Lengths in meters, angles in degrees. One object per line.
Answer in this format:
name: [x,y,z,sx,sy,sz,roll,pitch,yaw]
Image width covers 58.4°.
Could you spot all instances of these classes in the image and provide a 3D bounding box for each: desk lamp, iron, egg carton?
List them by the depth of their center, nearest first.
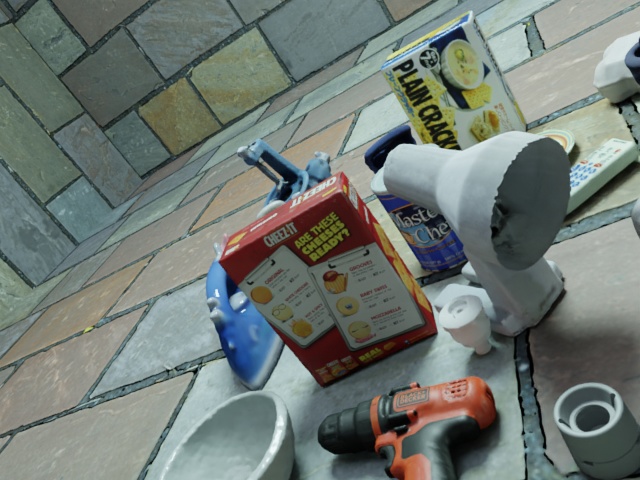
desk lamp: [0.161,-0.008,0.576,0.118,0.214,0.202,-44,23,-19]
egg carton: [0.476,-0.258,0.820,0.149,0.069,0.107,-9,34,48]
iron: [-0.128,0.103,0.872,0.118,0.142,0.258,-32,22,9]

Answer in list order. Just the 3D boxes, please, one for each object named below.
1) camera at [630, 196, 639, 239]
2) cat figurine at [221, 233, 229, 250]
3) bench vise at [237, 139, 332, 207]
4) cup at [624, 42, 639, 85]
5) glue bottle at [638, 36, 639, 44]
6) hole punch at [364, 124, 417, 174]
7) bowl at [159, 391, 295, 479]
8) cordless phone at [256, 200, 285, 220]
camera: [0.370,-0.047,0.503,0.137,0.101,0.142,-45,24,-22]
cat figurine: [-0.149,0.044,1.055,0.067,0.118,0.127,-36,22,-2]
bench vise: [-0.065,-0.122,1.132,0.121,0.220,0.207,-21,26,32]
cup: [0.453,-0.209,0.719,0.091,0.095,0.117,-34,22,4]
glue bottle: [0.365,-0.137,0.594,0.037,0.173,0.078,-30,23,14]
hole punch: [0.135,-0.170,1.111,0.108,0.091,0.101,-35,22,3]
bowl: [-0.087,0.247,0.607,0.167,0.075,0.167,-30,22,14]
cordless phone: [0.008,0.003,0.818,0.148,0.185,0.094,-40,22,-10]
